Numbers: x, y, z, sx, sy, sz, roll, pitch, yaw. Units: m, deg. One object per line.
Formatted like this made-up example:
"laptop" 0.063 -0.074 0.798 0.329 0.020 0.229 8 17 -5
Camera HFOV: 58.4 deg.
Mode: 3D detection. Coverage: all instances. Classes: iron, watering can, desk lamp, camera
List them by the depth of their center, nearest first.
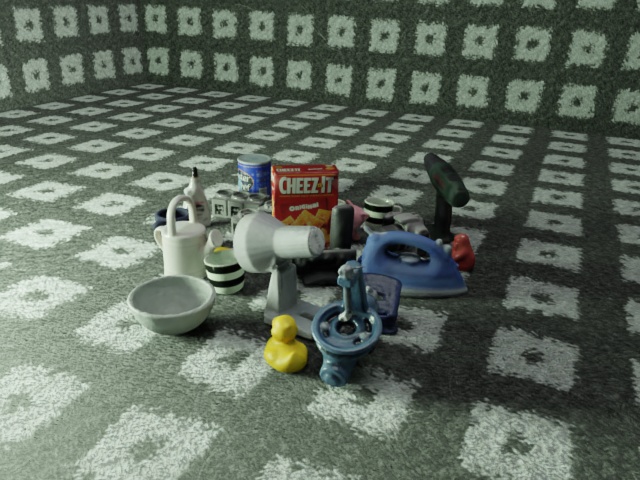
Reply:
"desk lamp" -0.066 0.059 1.137 0.202 0.214 0.118 16 28 28
"iron" 0.208 0.043 1.284 0.258 0.141 0.119 6 24 8
"watering can" -0.298 -0.007 1.291 0.172 0.194 0.101 3 24 3
"camera" 0.193 -0.022 1.480 0.137 0.101 0.142 -9 27 -24

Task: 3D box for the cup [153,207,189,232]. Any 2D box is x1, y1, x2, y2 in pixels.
"cup" -0.373 -0.020 1.435 0.091 0.095 0.118 12 26 21

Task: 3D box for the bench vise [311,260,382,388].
"bench vise" 0.049 0.118 1.007 0.121 0.220 0.207 3 24 3

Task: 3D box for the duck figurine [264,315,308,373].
"duck figurine" -0.061 0.179 1.026 0.078 0.086 0.104 -8 26 -22

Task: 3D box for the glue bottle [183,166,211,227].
"glue bottle" -0.338 -0.116 1.556 0.078 0.173 0.037 -13 28 -30

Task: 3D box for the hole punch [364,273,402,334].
"hole punch" 0.110 0.126 1.152 0.108 0.091 0.101 7 25 11

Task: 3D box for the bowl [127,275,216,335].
"bowl" -0.285 0.137 1.115 0.167 0.075 0.167 2 24 -1

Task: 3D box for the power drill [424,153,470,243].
"power drill" 0.327 -0.110 1.556 0.076 0.208 0.229 -4 25 -14

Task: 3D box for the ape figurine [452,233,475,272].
"ape figurine" 0.342 0.026 1.394 0.075 0.092 0.078 18 29 32

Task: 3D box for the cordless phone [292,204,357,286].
"cordless phone" 0.012 0.005 1.301 0.148 0.185 0.094 -5 25 -14

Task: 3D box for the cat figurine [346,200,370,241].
"cat figurine" 0.073 -0.058 1.528 0.067 0.118 0.127 -15 29 -33
